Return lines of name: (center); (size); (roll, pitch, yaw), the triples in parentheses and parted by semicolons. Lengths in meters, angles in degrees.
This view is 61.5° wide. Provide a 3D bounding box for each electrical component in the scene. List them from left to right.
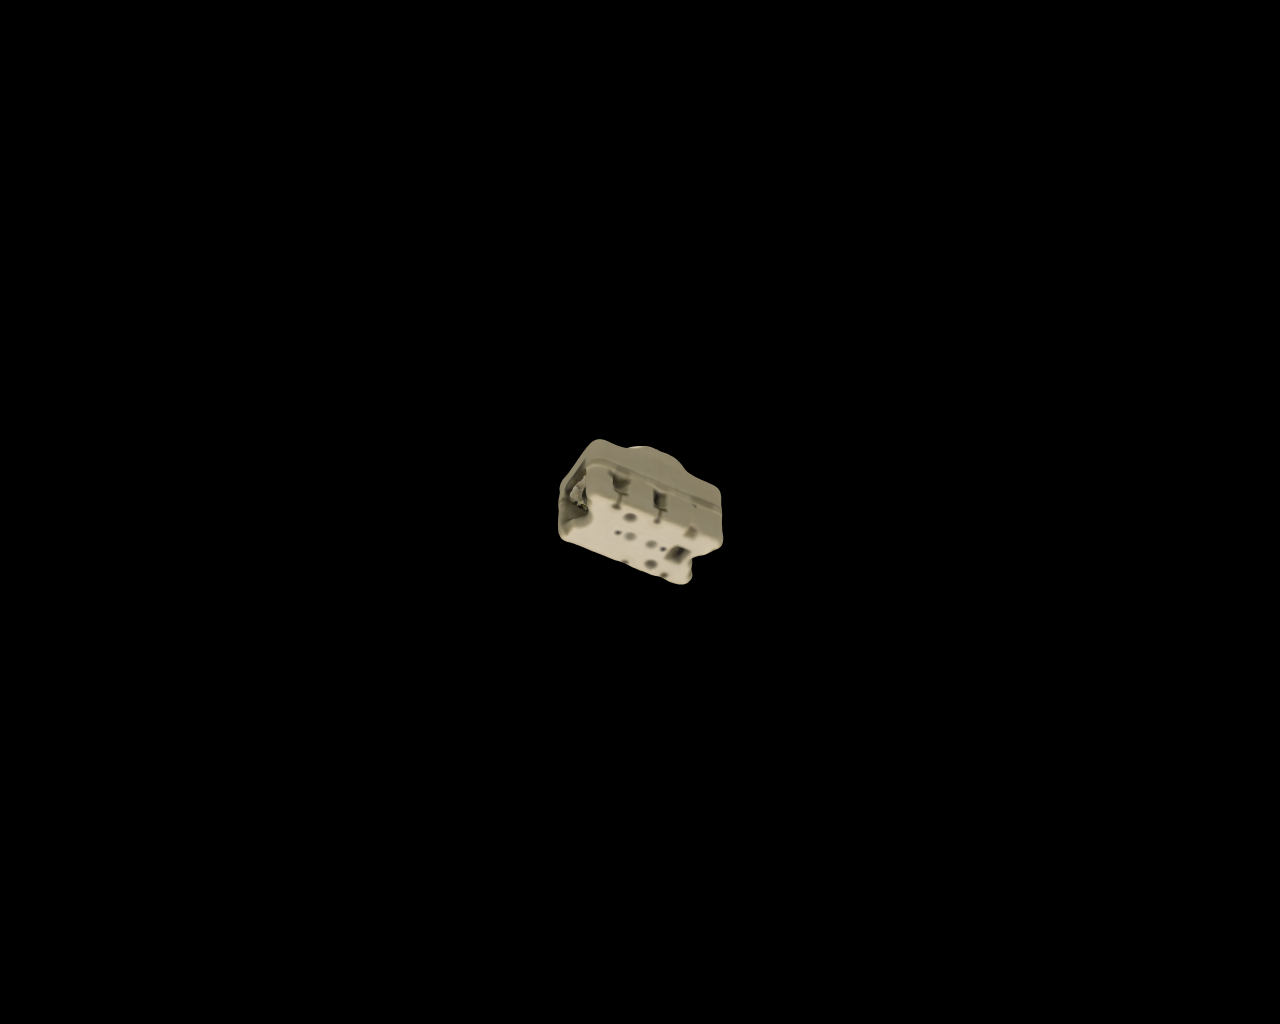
electrical component: (0.001, -0.003, 0.650); (0.089, 0.056, 0.050); (22, -48, -21)
